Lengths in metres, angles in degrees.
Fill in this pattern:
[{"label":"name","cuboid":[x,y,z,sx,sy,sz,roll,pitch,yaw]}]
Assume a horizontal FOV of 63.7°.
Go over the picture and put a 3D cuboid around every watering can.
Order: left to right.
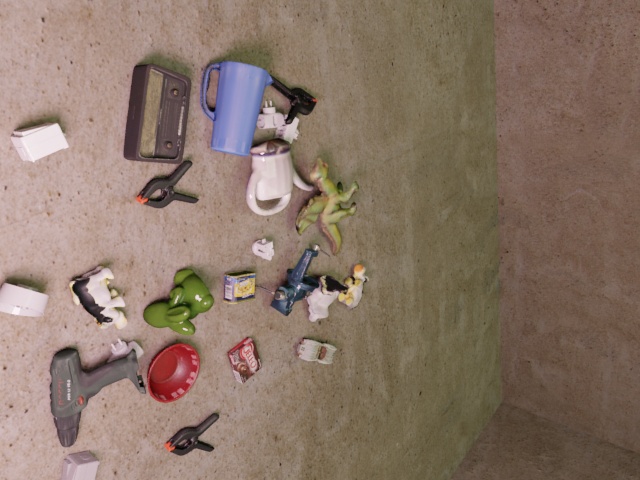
[{"label":"watering can","cuboid":[-0.121,-0.205,1.587,0.352,0.104,0.221,-32,125,-55]}]

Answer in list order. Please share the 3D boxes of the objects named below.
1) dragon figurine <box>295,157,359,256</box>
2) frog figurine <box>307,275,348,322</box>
[{"label":"dragon figurine","cuboid":[0.005,-0.088,1.751,0.245,0.123,0.402,-17,125,-38]},{"label":"frog figurine","cuboid":[0.004,0.207,1.835,0.139,0.124,0.156,-24,153,-54]}]
